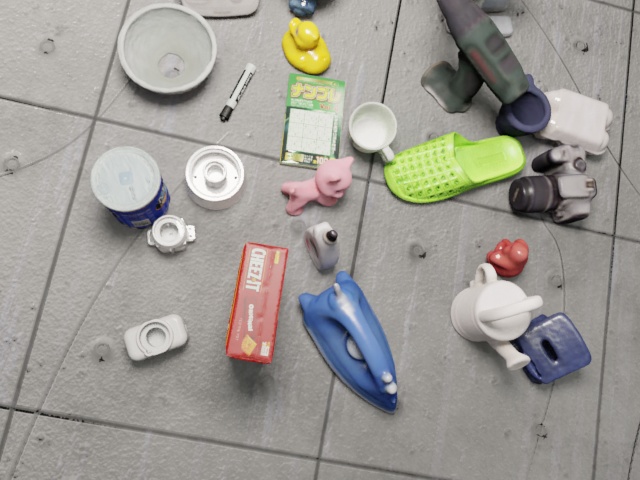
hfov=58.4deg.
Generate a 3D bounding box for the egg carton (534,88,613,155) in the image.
[{"bbox_3d":[0.492,-0.229,1.114,0.150,0.069,0.107,16,78,-6],"label":"egg carton"}]

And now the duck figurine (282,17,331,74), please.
[{"bbox_3d":[-0.021,-0.361,1.049,0.104,0.086,0.077,45,77,1],"label":"duck figurine"}]

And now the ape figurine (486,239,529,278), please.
[{"bbox_3d":[0.347,0.028,1.034,0.078,0.092,0.076,-4,80,-9],"label":"ape figurine"}]

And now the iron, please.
[{"bbox_3d":[0.072,0.177,0.940,0.119,0.141,0.258,-31,86,-12],"label":"iron"}]

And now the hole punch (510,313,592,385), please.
[{"bbox_3d":[0.405,0.194,1.014,0.101,0.091,0.108,-29,85,-12],"label":"hole punch"}]

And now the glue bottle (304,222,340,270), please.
[{"bbox_3d":[0.009,0.003,0.945,0.037,0.173,0.078,-26,84,-12],"label":"glue bottle"}]

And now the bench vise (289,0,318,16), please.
[{"bbox_3d":[-0.011,-0.540,1.014,0.121,0.219,0.207,-2,80,-9],"label":"bench vise"}]

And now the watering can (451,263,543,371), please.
[{"bbox_3d":[0.304,0.126,0.958,0.101,0.194,0.173,-34,86,-13],"label":"watering can"}]

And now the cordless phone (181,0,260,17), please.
[{"bbox_3d":[-0.177,-0.475,0.995,0.148,0.185,0.094,-7,81,-10],"label":"cordless phone"}]

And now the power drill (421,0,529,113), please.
[{"bbox_3d":[0.259,-0.321,1.023,0.076,0.208,0.229,-43,88,-13],"label":"power drill"}]

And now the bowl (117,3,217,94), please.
[{"bbox_3d":[-0.265,-0.325,1.011,0.167,0.074,0.167,2,80,-8],"label":"bowl"}]

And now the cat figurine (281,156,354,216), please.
[{"bbox_3d":[0.001,-0.097,0.990,0.128,0.117,0.067,-18,83,-11],"label":"cat figurine"}]

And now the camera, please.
[{"bbox_3d":[0.429,-0.105,1.066,0.137,0.100,0.143,-3,80,-9],"label":"camera"}]

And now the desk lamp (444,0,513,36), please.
[{"bbox_3d":[0.294,-0.470,1.052,0.203,0.213,0.118,-7,81,-10],"label":"desk lamp"}]

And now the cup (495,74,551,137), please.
[{"bbox_3d":[0.374,-0.245,1.085,0.092,0.095,0.118,7,79,-7],"label":"cup"}]
